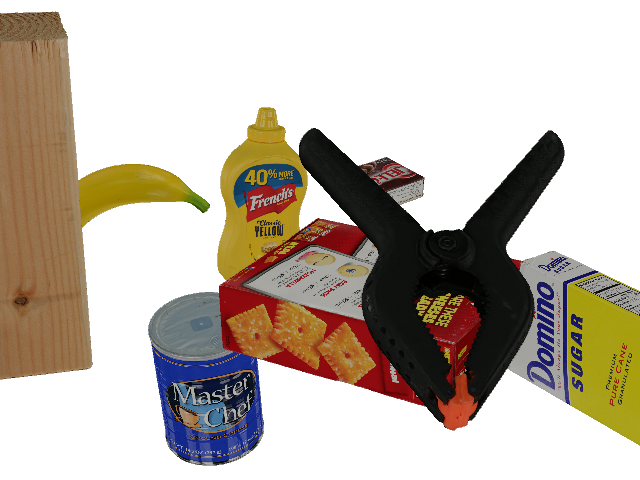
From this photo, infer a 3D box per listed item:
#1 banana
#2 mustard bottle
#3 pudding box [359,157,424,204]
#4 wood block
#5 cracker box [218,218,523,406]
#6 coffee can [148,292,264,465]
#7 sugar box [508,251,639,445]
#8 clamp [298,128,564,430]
[{"bbox_3d":[-0.202,-0.033,1.008,0.198,0.069,0.037,-13,19,27],"label":"banana"},{"bbox_3d":[-0.062,-0.051,1.173,0.096,0.192,0.058,-3,19,-20],"label":"mustard bottle"},{"bbox_3d":[0.085,-0.082,1.600,0.113,0.039,0.090,-22,35,-30],"label":"pudding box"},{"bbox_3d":[-0.194,-0.027,0.650,0.090,0.206,0.090,-5,23,-15],"label":"wood block"},{"bbox_3d":[0.047,0.057,0.902,0.214,0.072,0.163,13,28,28],"label":"cracker box"},{"bbox_3d":[-0.111,0.137,1.062,0.103,0.140,0.103,-2,33,1],"label":"coffee can"},{"bbox_3d":[0.210,0.082,0.740,0.048,0.093,0.176,-16,30,-39],"label":"sugar box"},{"bbox_3d":[0.060,0.008,0.612,0.164,0.210,0.036,5,-39,4],"label":"clamp"}]
